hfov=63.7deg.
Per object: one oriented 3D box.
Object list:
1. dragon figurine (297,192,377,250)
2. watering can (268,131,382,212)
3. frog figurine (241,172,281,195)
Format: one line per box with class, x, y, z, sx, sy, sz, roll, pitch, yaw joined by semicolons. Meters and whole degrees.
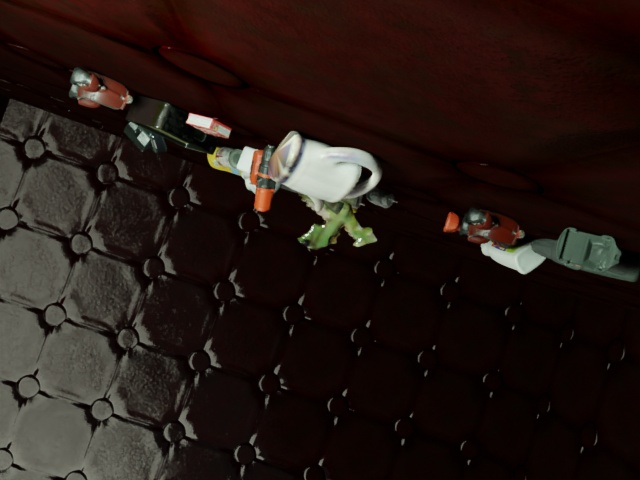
dragon figurine;0.005;-0.084;1.668;0.409;0.242;0.123;17;-176;-14
watering can;-0.012;-0.134;1.126;0.223;0.105;0.344;19;161;-20
frog figurine;-0.211;-0.225;1.798;0.136;0.125;0.157;-21;146;31
